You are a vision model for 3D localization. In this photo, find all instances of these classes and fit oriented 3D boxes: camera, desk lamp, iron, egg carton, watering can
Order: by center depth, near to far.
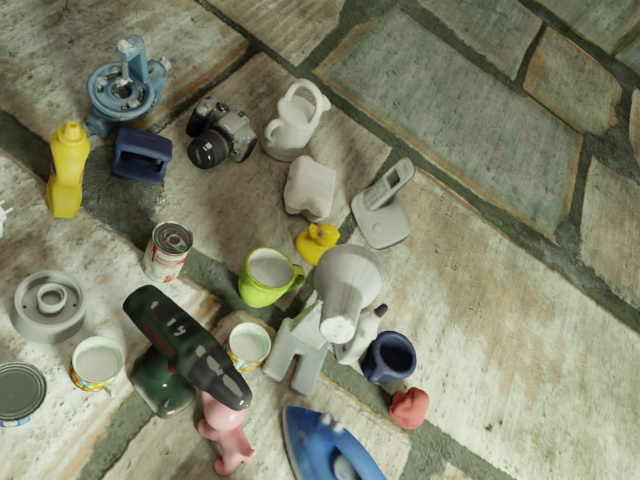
[{"bbox_3d":[0.037,0.350,0.893,0.119,0.141,0.258,-26,73,-39],"label":"iron"},{"bbox_3d":[0.013,0.134,0.984,0.118,0.213,0.203,29,49,-8],"label":"desk lamp"},{"bbox_3d":[-0.217,-0.218,1.178,0.143,0.100,0.137,40,48,2],"label":"camera"},{"bbox_3d":[-0.022,-0.113,1.234,0.107,0.069,0.150,20,50,-16],"label":"egg carton"},{"bbox_3d":[-0.049,-0.272,1.249,0.101,0.193,0.173,33,48,-5],"label":"watering can"}]

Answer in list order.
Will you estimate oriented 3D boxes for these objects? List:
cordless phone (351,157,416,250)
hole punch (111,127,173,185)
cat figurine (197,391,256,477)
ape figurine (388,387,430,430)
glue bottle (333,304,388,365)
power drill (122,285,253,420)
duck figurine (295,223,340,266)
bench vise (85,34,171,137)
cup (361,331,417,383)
[{"bbox_3d":[0.156,-0.078,1.232,0.094,0.185,0.147,-9,63,-33],"label":"cordless phone"},{"bbox_3d":[-0.336,-0.173,1.086,0.109,0.091,0.101,13,53,-21],"label":"hole punch"},{"bbox_3d":[-0.135,0.278,0.862,0.067,0.117,0.127,-20,70,-38],"label":"cat figurine"},{"bbox_3d":[0.167,0.298,1.036,0.078,0.092,0.076,-7,62,-33],"label":"ape figurine"},{"bbox_3d":[0.076,0.159,1.028,0.037,0.173,0.078,7,55,-25],"label":"glue bottle"},{"bbox_3d":[-0.204,0.181,0.831,0.229,0.208,0.076,47,49,8],"label":"power drill"},{"bbox_3d":[0.011,0.004,1.159,0.105,0.086,0.077,29,49,-8],"label":"duck figurine"},{"bbox_3d":[-0.361,-0.321,1.090,0.122,0.219,0.207,23,50,-13],"label":"bench vise"},{"bbox_3d":[0.110,0.232,1.048,0.091,0.094,0.118,46,48,7],"label":"cup"}]
